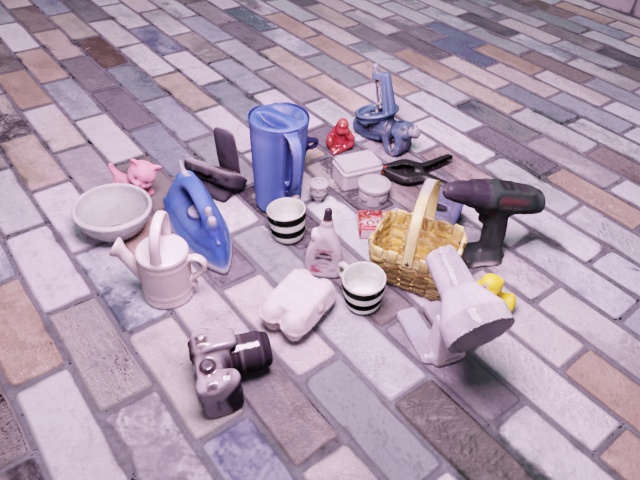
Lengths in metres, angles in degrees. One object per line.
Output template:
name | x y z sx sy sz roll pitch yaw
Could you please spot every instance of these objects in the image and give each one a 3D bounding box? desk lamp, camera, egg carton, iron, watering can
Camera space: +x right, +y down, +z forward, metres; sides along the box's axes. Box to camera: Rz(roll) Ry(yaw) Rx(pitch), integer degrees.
desk lamp | 0.227 0.128 1.000 0.118 0.214 0.202 -12 44 -17
camera | -0.148 0.204 0.968 0.137 0.101 0.143 -10 43 -16
egg carton | -0.040 0.122 1.093 0.107 0.069 0.150 24 45 21
iron | -0.253 -0.056 1.222 0.119 0.141 0.257 -19 47 -24
watering can | -0.304 0.032 1.079 0.173 0.194 0.100 -10 43 -15

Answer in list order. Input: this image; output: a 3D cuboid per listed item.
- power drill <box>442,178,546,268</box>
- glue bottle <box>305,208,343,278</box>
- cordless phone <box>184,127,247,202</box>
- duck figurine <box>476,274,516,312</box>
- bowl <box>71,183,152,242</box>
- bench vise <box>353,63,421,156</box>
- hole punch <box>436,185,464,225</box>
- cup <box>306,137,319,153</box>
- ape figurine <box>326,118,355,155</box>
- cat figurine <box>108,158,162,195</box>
power drill | 0.349 -0.041 1.205 0.230 0.208 0.075 -6 42 -12
glue bottle | 0.011 0.004 1.152 0.078 0.173 0.037 4 41 0
cordless phone | -0.250 -0.196 1.349 0.147 0.185 0.094 17 43 14
duck figurine | 0.339 0.104 1.132 0.104 0.086 0.077 6 41 2
bowl | -0.447 -0.048 1.248 0.167 0.075 0.167 2 41 -2
bench vise | 0.189 -0.353 1.535 0.207 0.220 0.122 20 44 18
hole punch | 0.272 -0.064 1.313 0.108 0.091 0.101 18 43 16
cup | -0.062 -0.219 1.458 0.118 0.095 0.091 -9 43 -15
ape figurine | 0.057 -0.286 1.545 0.077 0.092 0.076 7 42 4
cat figurine | -0.432 -0.148 1.330 0.127 0.118 0.067 11 42 8
